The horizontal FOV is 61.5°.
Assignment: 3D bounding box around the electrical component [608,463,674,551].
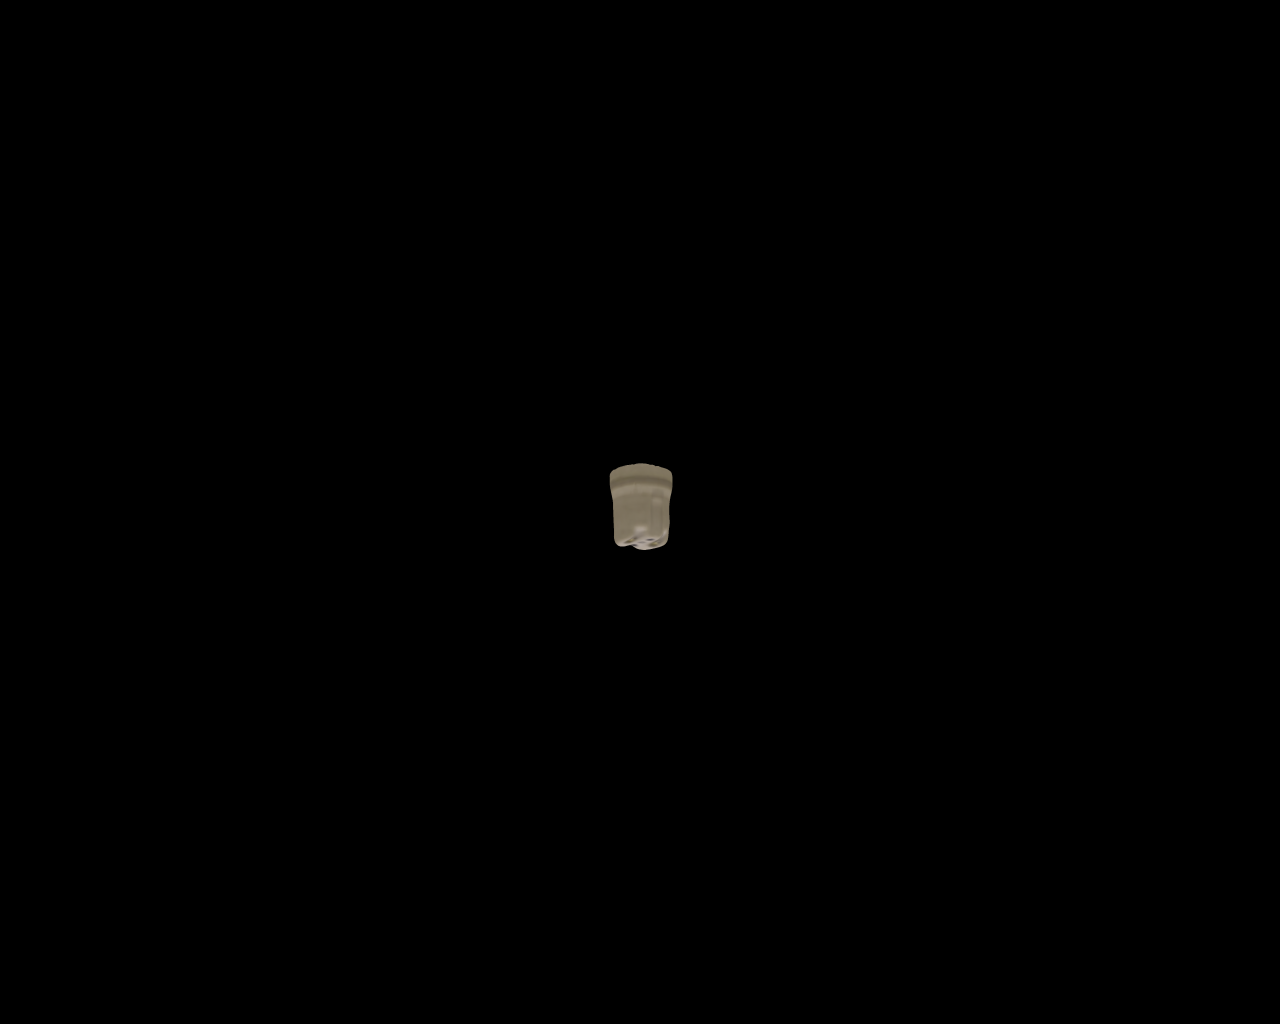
[{"bbox_3d":[0.001,-0.003,0.650,0.040,0.046,0.040,0,-14,0],"label":"electrical component"}]
